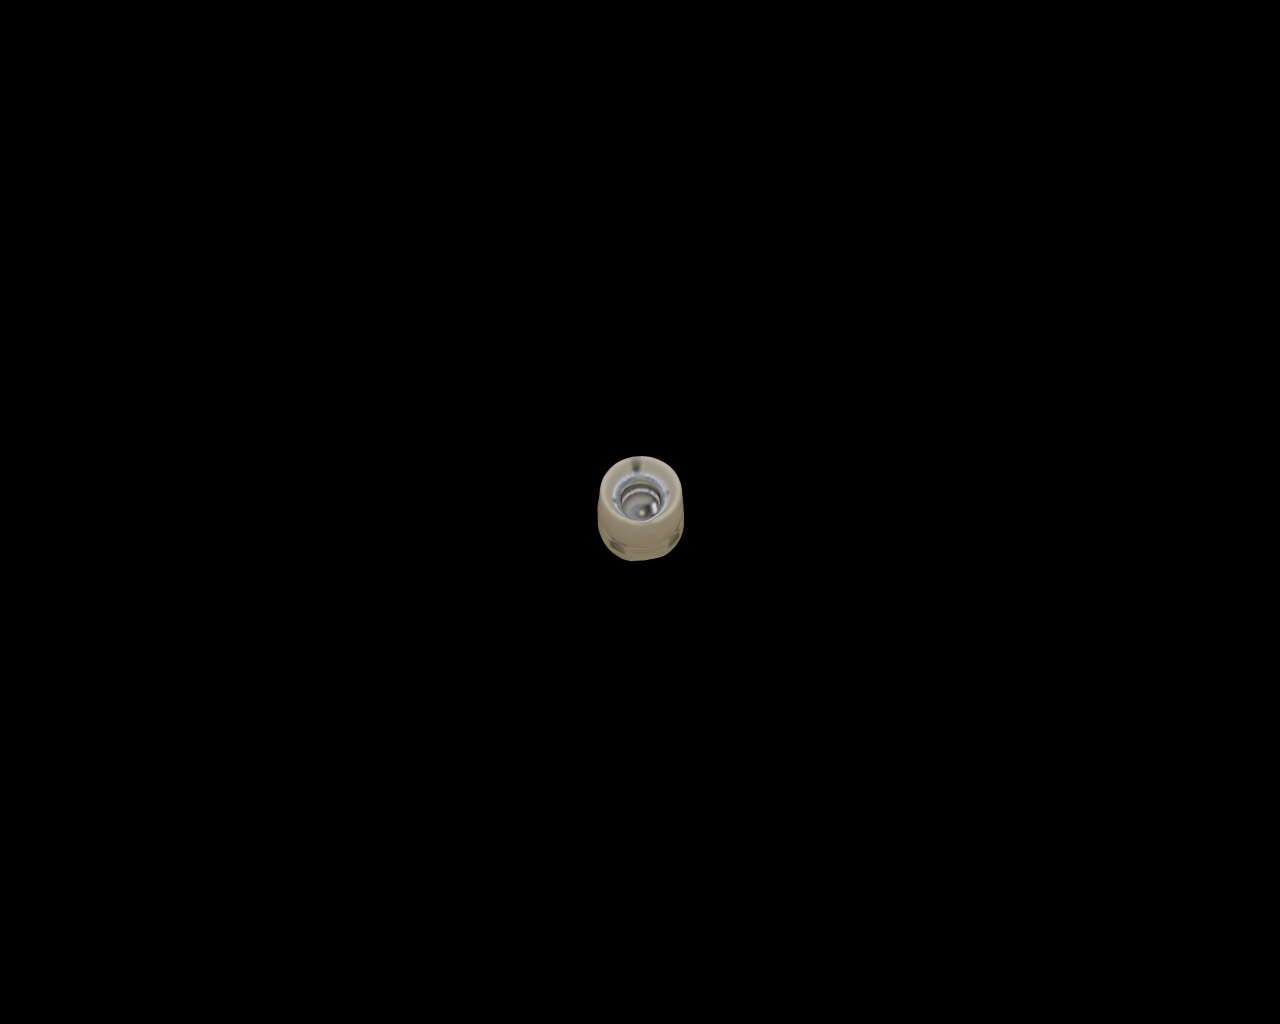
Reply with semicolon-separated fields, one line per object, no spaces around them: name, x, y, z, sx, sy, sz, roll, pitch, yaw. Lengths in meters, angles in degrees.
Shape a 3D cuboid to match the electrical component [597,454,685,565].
electrical component;0.001;-0.003;0.650;0.055;0.055;0.047;0;-28;0
